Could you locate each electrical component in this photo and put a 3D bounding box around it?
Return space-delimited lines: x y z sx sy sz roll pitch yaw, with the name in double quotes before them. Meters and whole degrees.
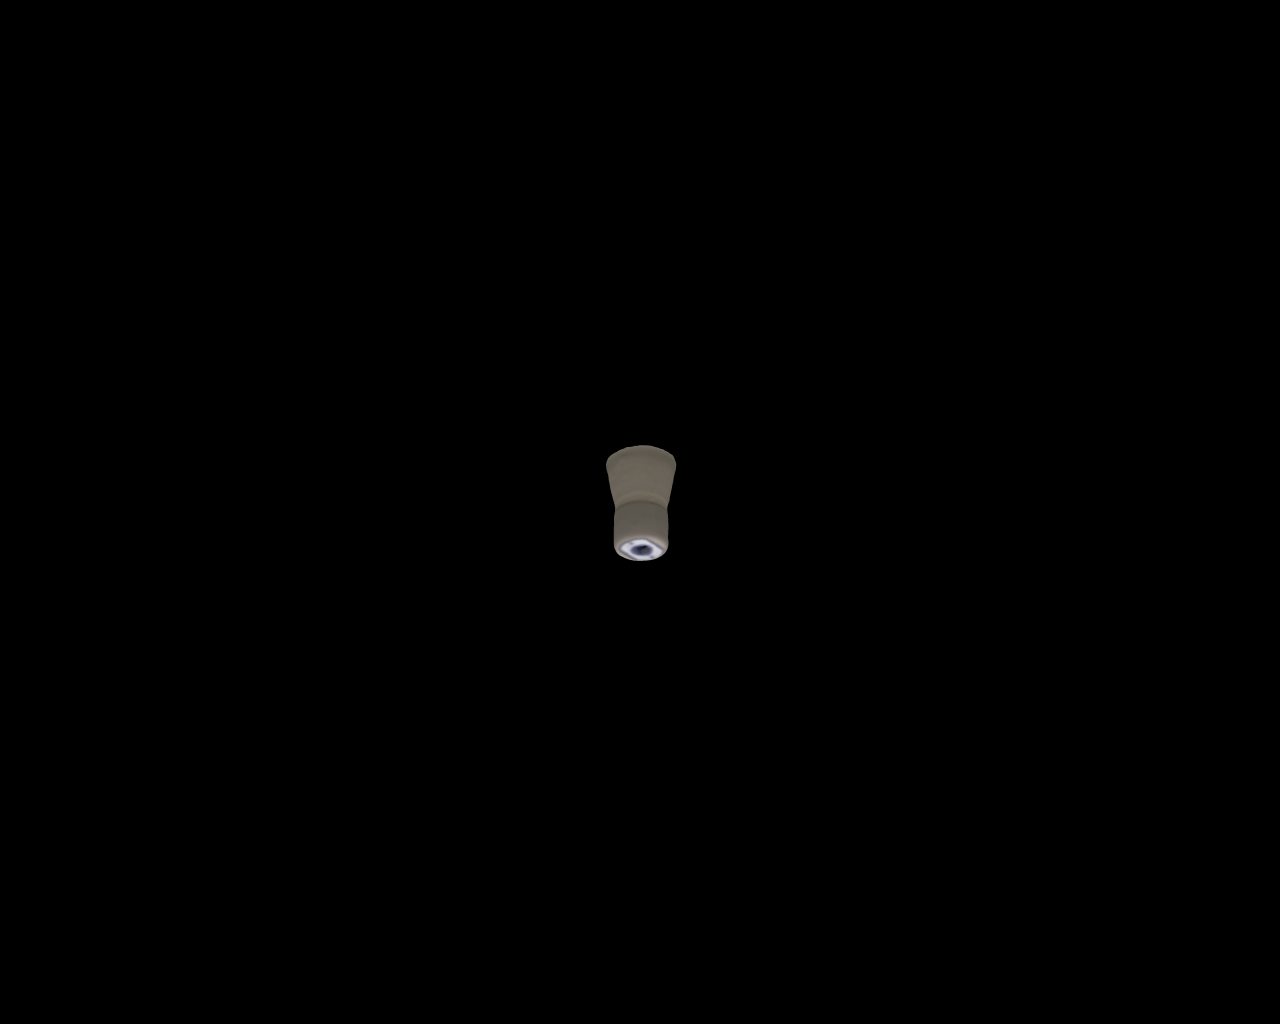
"electrical component" 0.001 -0.003 0.650 0.044 0.065 0.044 0 -31 0
